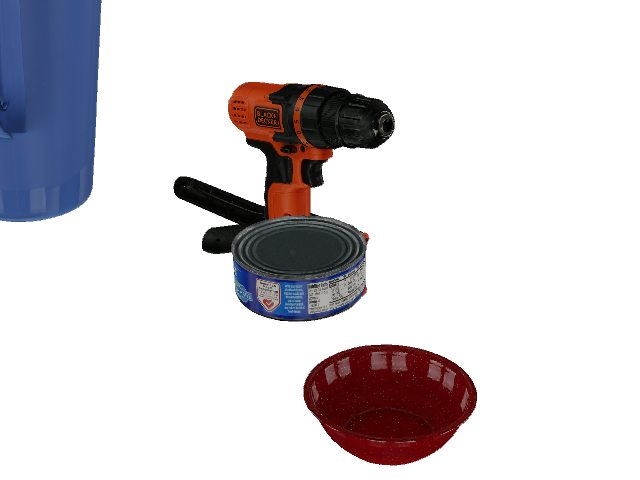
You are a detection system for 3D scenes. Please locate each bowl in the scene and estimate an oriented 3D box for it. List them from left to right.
[{"bbox_3d":[0.065,0.162,1.004,0.162,0.055,0.162,-1,26,0],"label":"bowl"}]

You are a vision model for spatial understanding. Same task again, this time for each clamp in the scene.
[{"bbox_3d":[-0.045,-0.008,1.102,0.209,0.036,0.164,14,19,-16],"label":"clamp"}]

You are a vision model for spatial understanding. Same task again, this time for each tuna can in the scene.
[{"bbox_3d":[-0.013,0.017,0.681,0.086,0.034,0.086,-1,27,0],"label":"tuna can"}]

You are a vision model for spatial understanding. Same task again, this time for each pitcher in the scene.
[{"bbox_3d":[-0.226,-0.136,0.784,0.145,0.243,0.148,26,34,36],"label":"pitcher"}]

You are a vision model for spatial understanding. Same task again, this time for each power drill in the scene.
[{"bbox_3d":[-0.004,-0.041,0.909,0.057,0.188,0.185,-16,21,-37],"label":"power drill"}]
